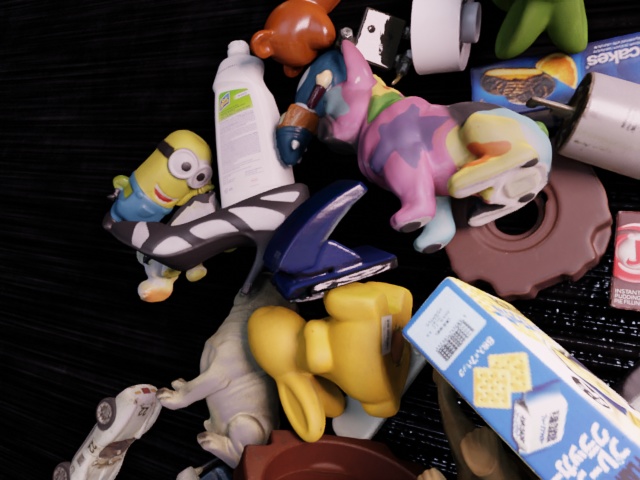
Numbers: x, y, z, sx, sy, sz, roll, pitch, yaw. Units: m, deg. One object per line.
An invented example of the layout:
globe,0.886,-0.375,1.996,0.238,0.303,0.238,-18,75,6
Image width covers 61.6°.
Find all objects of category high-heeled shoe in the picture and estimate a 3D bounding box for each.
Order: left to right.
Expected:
high-heeled shoe,-0.133,-0.029,0.637,0.249,0.086,0.145,19,77,21

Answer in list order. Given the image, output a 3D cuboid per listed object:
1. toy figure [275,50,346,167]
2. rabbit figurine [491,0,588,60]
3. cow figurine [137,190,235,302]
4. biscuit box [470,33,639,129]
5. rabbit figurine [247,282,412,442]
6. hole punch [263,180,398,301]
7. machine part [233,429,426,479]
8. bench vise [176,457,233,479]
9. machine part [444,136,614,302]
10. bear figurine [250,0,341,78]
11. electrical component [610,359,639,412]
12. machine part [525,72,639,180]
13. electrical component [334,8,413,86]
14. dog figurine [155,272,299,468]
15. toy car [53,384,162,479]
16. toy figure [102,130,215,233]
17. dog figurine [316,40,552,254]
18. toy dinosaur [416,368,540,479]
toy figure,-0.012,-0.161,0.664,0.058,0.064,0.154,25,78,33
rabbit figurine,0.190,-0.245,0.479,0.121,0.170,0.158,-1,112,13
cow figurine,-0.194,0.008,0.734,0.167,0.068,0.098,-38,61,13
biscuit box,0.257,-0.154,0.535,0.203,0.059,0.062,-5,79,26
rabbit figurine,0.004,0.116,0.563,0.173,0.122,0.162,2,97,24
hole punch,-0.001,-0.002,0.518,0.116,0.142,0.092,-20,102,-10
machine part,0.022,0.267,0.483,0.202,0.201,0.087,-129,53,-70
bench vise,-0.069,0.341,0.582,0.223,0.129,0.241,-43,72,15
machine part,0.199,-0.026,0.546,0.180,0.056,0.179,-5,79,26
bear figurine,0.008,-0.292,0.653,0.132,0.120,0.195,25,93,31
electrical component,0.301,0.138,0.468,0.075,0.047,0.119,43,101,26
machine part,0.301,-0.084,0.463,0.243,0.079,0.079,21,91,8
electrical component,0.070,-0.229,0.634,0.102,0.045,0.078,23,99,-8
dog figurine,-0.069,0.153,0.637,0.172,0.121,0.190,45,84,-7
toy car,-0.289,0.279,0.731,0.056,0.073,0.201,40,100,28
toy figure,-0.230,-0.079,0.757,0.180,0.082,0.089,-38,69,14
dog figurine,0.095,-0.112,0.524,0.191,0.108,0.219,-31,64,22
toy dinosaur,0.206,0.288,0.399,0.105,0.198,0.472,-41,55,25
